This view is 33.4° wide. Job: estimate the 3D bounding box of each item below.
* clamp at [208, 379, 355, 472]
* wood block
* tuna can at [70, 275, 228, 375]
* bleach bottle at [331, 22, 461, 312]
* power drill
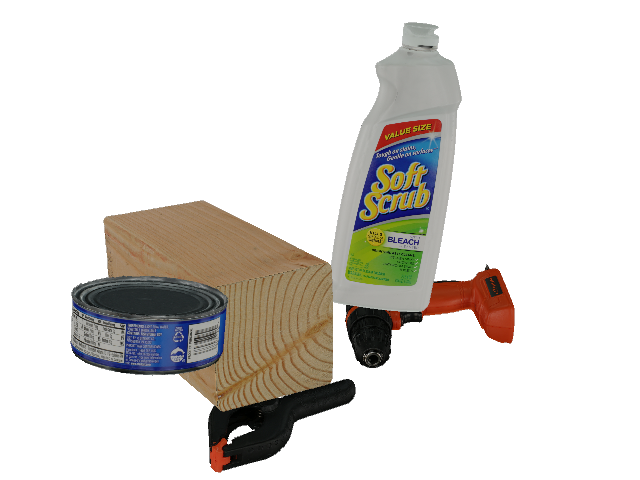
[{"bbox_3d":[-0.060,0.158,1.031,0.120,0.039,0.171,21,33,34],"label":"clamp"},{"bbox_3d":[-0.081,0.040,0.790,0.090,0.090,0.206,-11,19,-29],"label":"wood block"},{"bbox_3d":[-0.095,0.046,0.593,0.086,0.034,0.086,5,11,-1],"label":"tuna can"},{"bbox_3d":[0.065,-0.065,0.943,0.102,0.251,0.068,7,19,3],"label":"bleach bottle"},{"bbox_3d":[0.121,0.084,1.214,0.187,0.057,0.184,-1,27,-1],"label":"power drill"}]
